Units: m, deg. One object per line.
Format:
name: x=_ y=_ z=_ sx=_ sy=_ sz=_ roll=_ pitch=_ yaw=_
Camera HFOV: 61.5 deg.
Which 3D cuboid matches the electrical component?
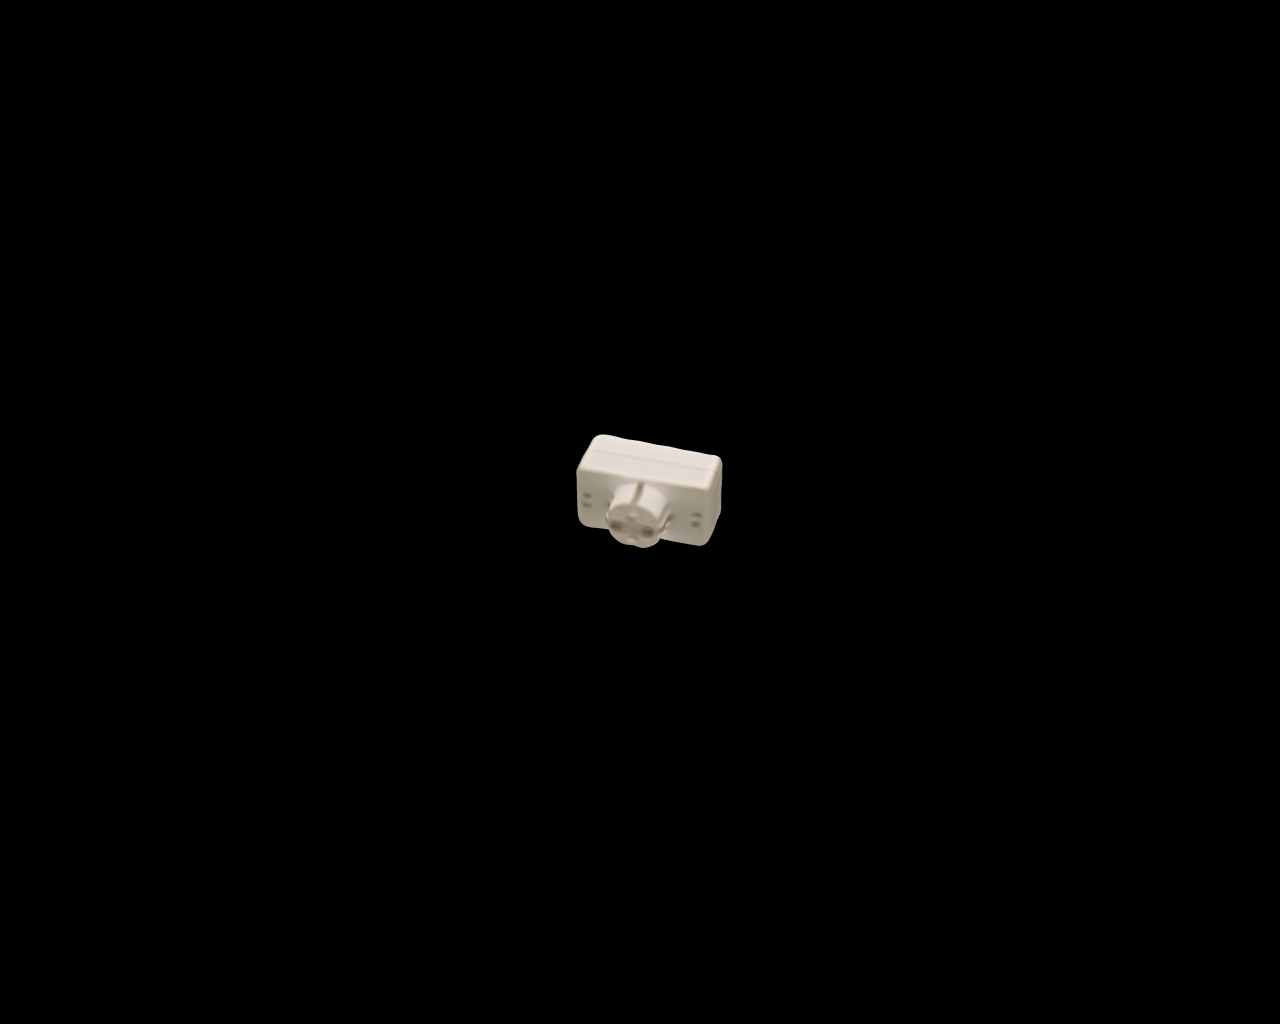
electrical component: x=0.001 y=-0.003 z=0.650 sx=0.083 sy=0.047 sz=0.076 roll=11 pitch=40 yaw=13
